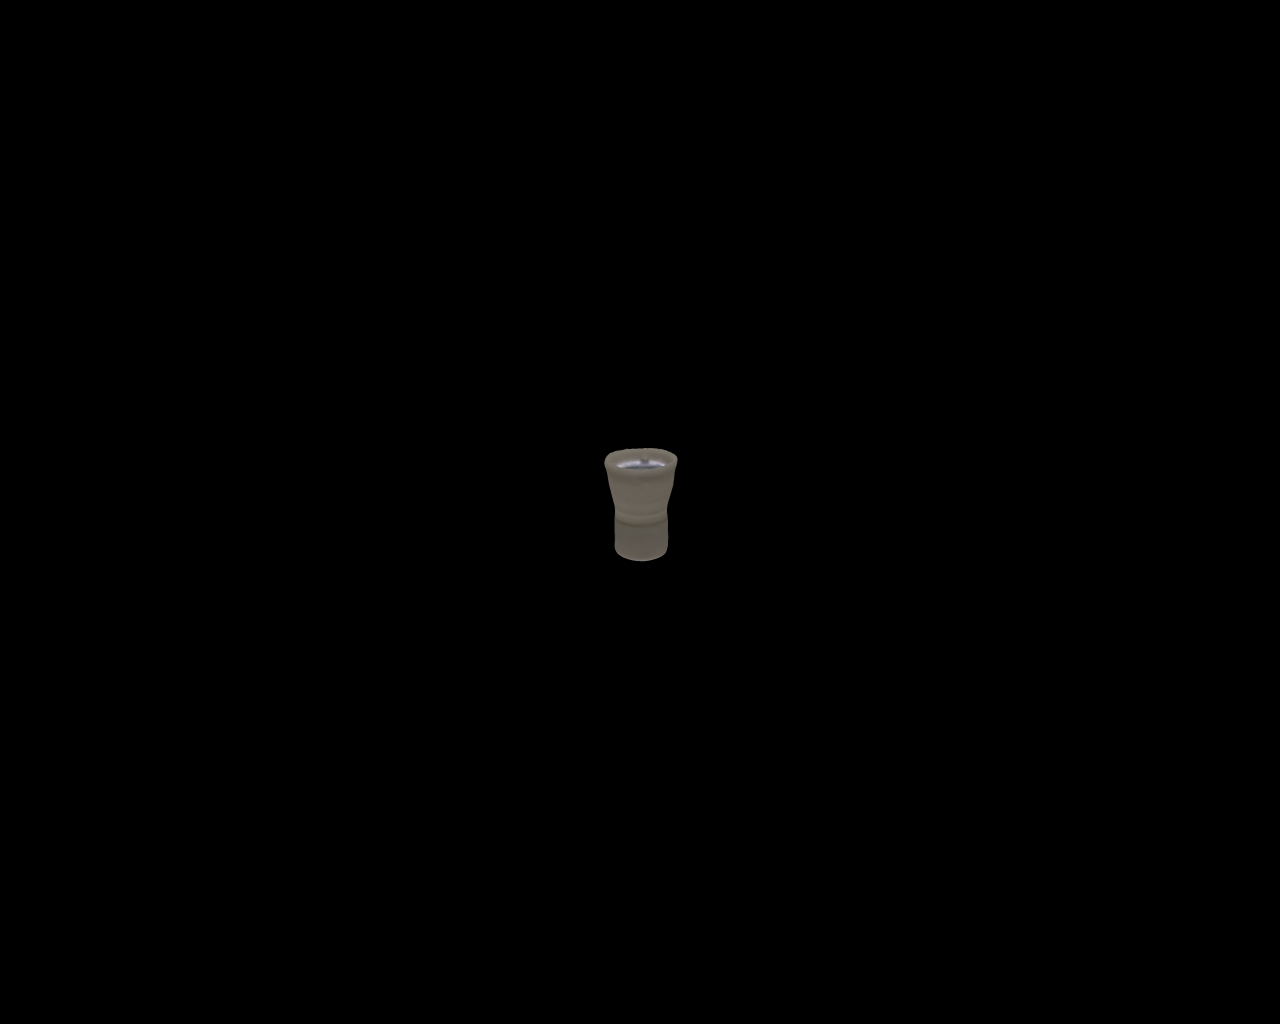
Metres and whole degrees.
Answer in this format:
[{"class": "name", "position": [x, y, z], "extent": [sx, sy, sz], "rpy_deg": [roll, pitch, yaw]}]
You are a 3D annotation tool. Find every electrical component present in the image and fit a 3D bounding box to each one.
[{"class": "electrical component", "position": [0.001, -0.003, 0.650], "extent": [0.044, 0.065, 0.044], "rpy_deg": [0, 22, 0]}]
